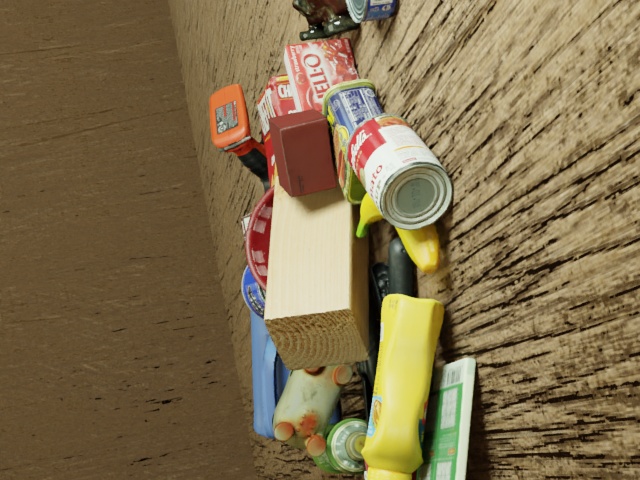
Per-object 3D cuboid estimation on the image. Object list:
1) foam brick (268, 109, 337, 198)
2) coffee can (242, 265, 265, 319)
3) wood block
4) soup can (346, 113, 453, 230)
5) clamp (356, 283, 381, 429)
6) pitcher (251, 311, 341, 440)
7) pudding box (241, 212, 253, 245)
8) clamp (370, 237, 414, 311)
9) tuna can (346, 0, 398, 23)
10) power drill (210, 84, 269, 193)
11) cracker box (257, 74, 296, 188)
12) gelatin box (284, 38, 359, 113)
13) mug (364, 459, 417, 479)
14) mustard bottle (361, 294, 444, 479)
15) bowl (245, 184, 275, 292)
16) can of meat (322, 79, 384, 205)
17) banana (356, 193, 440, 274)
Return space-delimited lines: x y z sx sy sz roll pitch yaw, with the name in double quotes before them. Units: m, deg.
"foam brick" -0.019 -0.091 1.111 0.051 0.053 0.078 -130 29 -64
"coffee can" -0.043 0.057 1.401 0.140 0.102 0.103 157 103 -77
"wood block" 0.000 0.027 1.140 0.090 0.091 0.206 68 -163 -44
"soup can" 0.070 -0.061 0.950 0.102 0.068 0.068 -117 20 -55
"clamp" 0.062 0.153 1.257 0.165 0.036 0.210 102 157 -63
"pitcher" -0.044 0.168 1.576 0.149 0.144 0.243 -160 63 -64
"pudding box" -0.052 0.001 1.520 0.039 0.113 0.090 -16 84 55
"clamp" 0.081 0.087 1.107 0.120 0.039 0.171 120 146 -83
"tuna can" 0.046 -0.248 0.997 0.086 0.033 0.086 170 90 -79
"power drill" -0.092 -0.144 1.574 0.187 0.057 0.184 47 -155 -47
"cracker box" -0.030 -0.102 1.422 0.164 0.072 0.214 158 103 -79
"gelatin box" 0.005 -0.175 1.169 0.030 0.073 0.089 106 152 -66
"mug" 0.096 0.232 1.051 0.117 0.093 0.081 -42 47 40
"mustard bottle" 0.073 0.149 0.982 0.096 0.058 0.191 91 -172 -83
"bowl" -0.008 0.002 1.288 0.055 0.162 0.162 25 -132 -61
"can of meat" 0.041 -0.099 1.099 0.102 0.057 0.084 94 160 -53
"banana" 0.077 -0.021 1.024 0.198 0.037 0.069 -145 50 -72
